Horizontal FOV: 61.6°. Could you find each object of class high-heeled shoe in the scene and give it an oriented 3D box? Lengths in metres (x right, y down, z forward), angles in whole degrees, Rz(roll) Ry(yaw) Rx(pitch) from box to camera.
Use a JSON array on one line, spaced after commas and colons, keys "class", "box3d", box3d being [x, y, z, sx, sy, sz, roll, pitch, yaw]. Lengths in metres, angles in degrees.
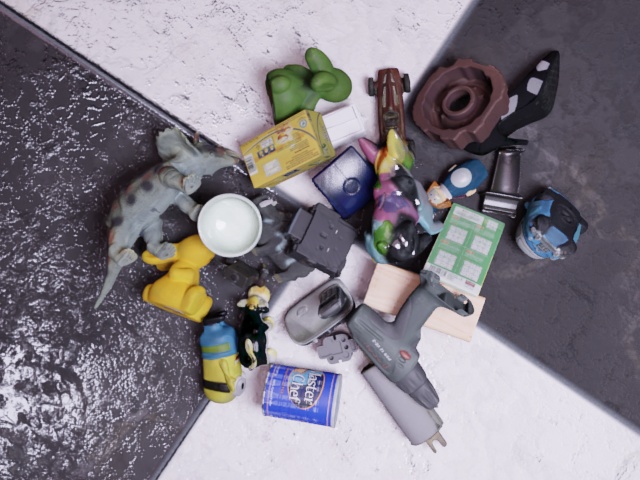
[{"class": "high-heeled shoe", "box3d": [0.369, -0.269, 1.055, 0.145, 0.086, 0.248, 15, 69, 38]}]

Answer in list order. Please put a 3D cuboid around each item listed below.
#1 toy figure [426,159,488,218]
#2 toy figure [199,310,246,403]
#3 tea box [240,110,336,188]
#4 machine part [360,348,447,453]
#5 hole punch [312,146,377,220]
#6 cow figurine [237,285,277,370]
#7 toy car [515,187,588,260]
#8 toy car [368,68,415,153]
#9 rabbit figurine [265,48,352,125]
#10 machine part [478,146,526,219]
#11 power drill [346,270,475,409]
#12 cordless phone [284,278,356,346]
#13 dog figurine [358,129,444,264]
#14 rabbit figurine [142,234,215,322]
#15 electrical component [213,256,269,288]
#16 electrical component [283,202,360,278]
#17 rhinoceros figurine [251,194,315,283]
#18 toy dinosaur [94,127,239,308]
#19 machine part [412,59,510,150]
[{"class": "toy figure", "box3d": [0.252, -0.100, 1.055, 0.154, 0.057, 0.064, -35, 45, 6]}, {"class": "toy figure", "box3d": [-0.202, 0.238, 1.086, 0.089, 0.082, 0.180, -11, 93, 26]}, {"class": "tea box", "box3d": [-0.065, -0.177, 1.064, 0.170, 0.068, 0.098, -20, 87, 28]}, {"class": "machine part", "box3d": [0.157, 0.302, 1.037, 0.079, 0.079, 0.243, -37, 84, 4]}, {"class": "hole punch", "box3d": [0.054, -0.114, 1.065, 0.142, 0.092, 0.116, -41, 87, 1]}, {"class": "cow figurine", "box3d": [-0.132, 0.172, 1.070, 0.068, 0.098, 0.167, -6, 81, 11]}, {"class": "toy car", "box3d": [0.419, -0.015, 1.000, 0.109, 0.162, 0.103, 41, 137, -1]}, {"class": "toy car", "box3d": [0.143, -0.247, 1.077, 0.089, 0.053, 0.202, -3, 88, 10]}, {"class": "rabbit figurine", "box3d": [-0.018, -0.310, 1.064, 0.170, 0.159, 0.121, -13, 76, -8]}, {"class": "machine part", "box3d": [0.359, -0.115, 1.050, 0.084, 0.039, 0.138, 13, 91, 13]}, {"class": "power drill", "box3d": [0.178, 0.169, 0.958, 0.232, 0.086, 0.207, 40, 117, 3]}, {"class": "cordless phone", "box3d": [-0.003, 0.145, 1.011, 0.146, 0.184, 0.088, -35, 88, 4]}, {"class": "dog figurine", "box3d": [0.129, -0.087, 0.990, 0.109, 0.191, 0.219, -8, 112, 45]}, {"class": "rabbit figurine", "box3d": [-0.277, 0.064, 1.102, 0.163, 0.121, 0.173, 19, 76, 17]}, {"class": "electrical component", "box3d": [-0.155, 0.059, 1.089, 0.102, 0.078, 0.045, 31, 105, 19]}, {"class": "electrical component", "box3d": [-0.002, -0.003, 1.043, 0.134, 0.058, 0.115, 29, 69, -17]}, {"class": "rhinoceros figurine", "box3d": [-0.085, -0.002, 1.084, 0.112, 0.073, 0.190, -34, 84, 6]}, {"class": "toy dinosaur", "box3d": [-0.339, -0.069, 1.059, 0.405, 0.131, 0.192, -43, 52, -4]}, {"class": "machine part", "box3d": [0.268, -0.258, 1.025, 0.179, 0.056, 0.179, -13, 64, 29]}]
